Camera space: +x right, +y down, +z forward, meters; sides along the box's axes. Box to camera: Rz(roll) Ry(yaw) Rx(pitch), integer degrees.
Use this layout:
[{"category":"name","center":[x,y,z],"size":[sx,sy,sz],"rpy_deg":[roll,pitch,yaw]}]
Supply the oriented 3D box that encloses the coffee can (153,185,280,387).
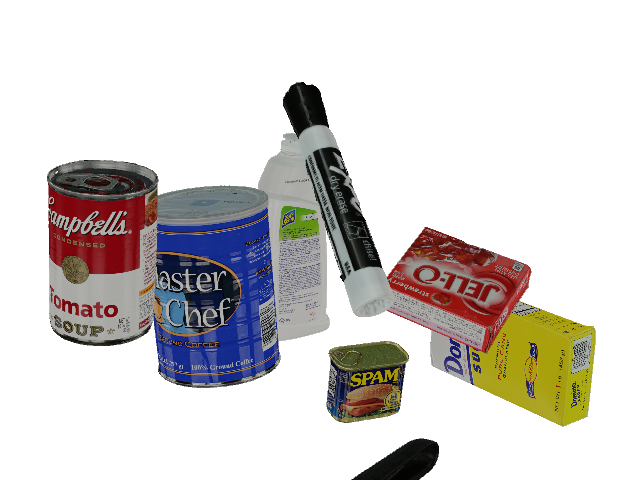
[{"category":"coffee can","center":[-0.088,0.035,0.868],"size":[0.103,0.140,0.103],"rpy_deg":[-4,16,1]}]

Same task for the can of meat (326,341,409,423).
[{"category":"can of meat","center":[0.059,0.184,1.389],"size":[0.102,0.084,0.057],"rpy_deg":[-5,25,-22]}]

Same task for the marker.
[{"category":"marker","center":[0.006,-0.022,0.483],"size":[0.020,0.121,0.020],"rpy_deg":[-15,-27,-8]}]

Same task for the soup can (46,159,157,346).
[{"category":"soup can","center":[-0.139,0.007,0.678],"size":[0.068,0.102,0.068],"rpy_deg":[5,22,-2]}]

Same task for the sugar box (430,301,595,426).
[{"category":"sugar box","center":[0.184,0.106,1.051],"size":[0.048,0.093,0.177],"rpy_deg":[-12,21,-40]}]

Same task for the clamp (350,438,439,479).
[{"category":"clamp","center":[-0.009,0.184,0.646],"size":[0.210,0.036,0.164],"rpy_deg":[-5,28,4]}]

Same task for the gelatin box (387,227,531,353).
[{"category":"gelatin box","center":[0.099,0.034,0.784],"size":[0.089,0.030,0.073],"rpy_deg":[22,47,22]}]

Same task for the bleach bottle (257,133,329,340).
[{"category":"bleach bottle","center":[-0.032,-0.006,1.297],"size":[0.102,0.251,0.068],"rpy_deg":[-11,26,-34]}]
